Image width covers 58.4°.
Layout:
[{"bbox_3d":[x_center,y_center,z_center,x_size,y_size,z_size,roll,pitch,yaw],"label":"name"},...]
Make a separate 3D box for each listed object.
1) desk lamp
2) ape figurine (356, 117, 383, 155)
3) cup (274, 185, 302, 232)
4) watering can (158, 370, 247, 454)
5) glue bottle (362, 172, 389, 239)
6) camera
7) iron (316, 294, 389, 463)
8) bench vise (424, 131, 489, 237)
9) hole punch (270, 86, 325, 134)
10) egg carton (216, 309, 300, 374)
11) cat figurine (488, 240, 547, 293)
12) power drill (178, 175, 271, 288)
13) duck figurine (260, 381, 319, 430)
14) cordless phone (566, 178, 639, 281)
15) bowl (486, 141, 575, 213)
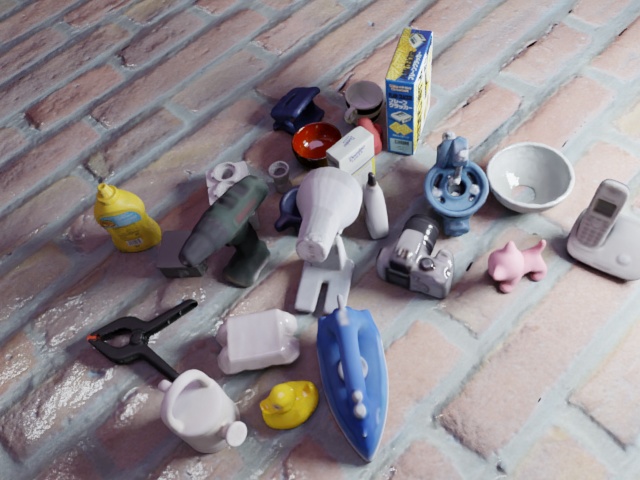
[{"bbox_3d":[0.010,0.004,1.048,0.117,0.214,0.203,5,59,12],"label":"desk lamp"},{"bbox_3d":[0.103,-0.233,1.257,0.078,0.092,0.076,-15,57,-1],"label":"ape figurine"},{"bbox_3d":[-0.039,-0.041,1.154,0.118,0.095,0.091,-42,62,-18],"label":"cup"},{"bbox_3d":[-0.192,0.272,0.919,0.172,0.194,0.101,5,59,12],"label":"watering can"},{"bbox_3d":[0.103,-0.076,1.109,0.037,0.173,0.078,-18,57,-3],"label":"glue bottle"},{"bbox_3d":[0.191,0.019,1.080,0.143,0.101,0.137,18,62,18],"label":"camera"},{"bbox_3d":[0.056,0.221,0.947,0.118,0.142,0.258,-11,57,1],"label":"iron"},{"bbox_3d":[0.247,-0.140,1.101,0.121,0.220,0.207,-18,57,-3],"label":"bench vise"},{"bbox_3d":[-0.057,-0.308,1.328,0.100,0.091,0.109,28,66,23],"label":"hole punch"},{"bbox_3d":[-0.112,0.185,1.037,0.150,0.069,0.107,-11,57,1],"label":"egg carton"},{"bbox_3d":[0.353,0.039,1.034,0.128,0.118,0.067,-24,58,-7],"label":"cat figurine"},{"bbox_3d":[-0.164,0.000,1.079,0.075,0.209,0.230,19,63,19],"label":"power drill"},{"bbox_3d":[-0.054,0.269,0.966,0.104,0.086,0.077,-26,58,-8],"label":"duck figurine"},{"bbox_3d":[0.528,-0.021,1.006,0.147,0.185,0.094,24,64,22],"label":"cordless phone"},{"bbox_3d":[0.415,-0.112,1.146,0.167,0.075,0.167,-4,57,6],"label":"bowl"}]
